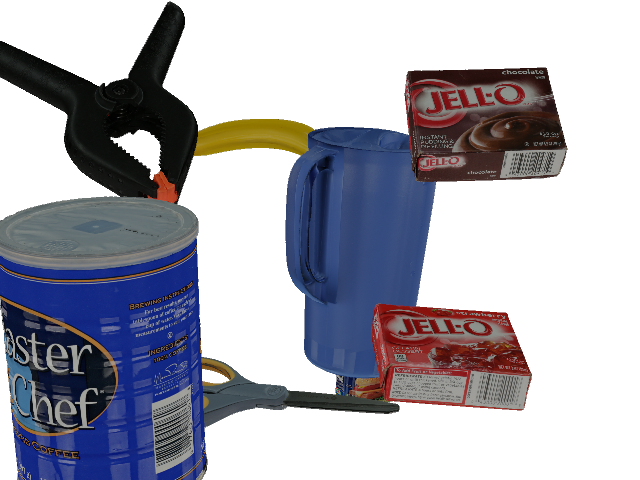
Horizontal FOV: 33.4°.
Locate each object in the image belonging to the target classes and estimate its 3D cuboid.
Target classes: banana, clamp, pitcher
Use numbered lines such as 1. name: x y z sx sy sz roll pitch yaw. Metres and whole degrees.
1. banana: -0.076 -0.124 1.319 0.198 0.037 0.069 6 39 16
2. clamp: -0.140 -0.103 0.784 0.164 0.210 0.036 -22 -35 -24
3. pitcher: 0.037 0.011 1.069 0.149 0.243 0.145 4 15 -1

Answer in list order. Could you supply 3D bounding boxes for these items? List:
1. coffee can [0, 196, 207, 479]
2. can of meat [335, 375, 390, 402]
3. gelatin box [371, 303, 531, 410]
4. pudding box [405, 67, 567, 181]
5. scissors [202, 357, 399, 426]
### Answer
1. coffee can: -0.112 0.057 0.558 0.103 0.140 0.103 0 18 0
2. can of meat: 0.071 0.170 1.422 0.102 0.084 0.057 -6 25 -22
3. gelatin box: 0.079 0.070 0.662 0.089 0.030 0.073 5 26 -5
4. pudding box: 0.124 -0.090 0.818 0.113 0.090 0.039 -1 -38 -3
5. scissors: -0.051 0.128 0.807 0.202 0.016 0.096 11 33 29
